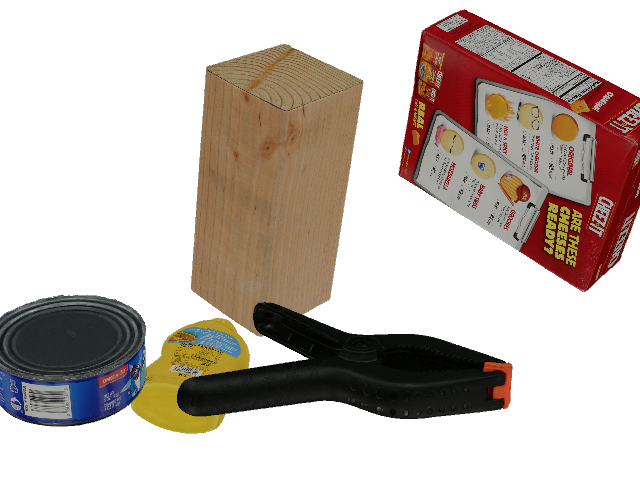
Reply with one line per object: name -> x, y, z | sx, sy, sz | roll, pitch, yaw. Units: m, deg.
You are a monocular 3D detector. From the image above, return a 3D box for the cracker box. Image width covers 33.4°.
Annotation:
cracker box -> 0.177, -0.081, 0.928 | 0.214, 0.164, 0.072 | 34, 50, 27

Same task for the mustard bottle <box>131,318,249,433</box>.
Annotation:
mustard bottle -> -0.129, 0.134, 1.157 | 0.096, 0.058, 0.191 | 10, 24, 8

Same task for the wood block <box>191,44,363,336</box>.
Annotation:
wood block -> -0.040, -0.040, 0.863 | 0.090, 0.206, 0.090 | 31, 39, 32

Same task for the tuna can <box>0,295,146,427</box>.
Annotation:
tuna can -> -0.139, 0.065, 0.589 | 0.086, 0.034, 0.086 | 1, 27, -1

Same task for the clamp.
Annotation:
clamp -> 0.024, 0.083, 0.729 | 0.210, 0.036, 0.164 | 3, 18, 8
